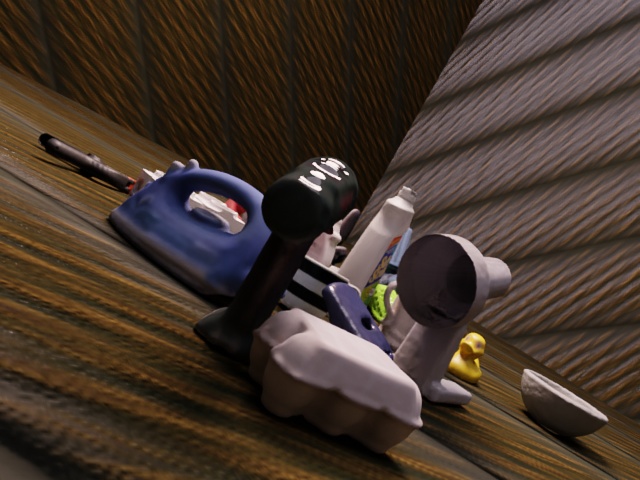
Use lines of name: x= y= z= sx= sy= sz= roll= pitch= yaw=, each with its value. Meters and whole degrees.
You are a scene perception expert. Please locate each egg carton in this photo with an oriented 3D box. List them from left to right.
egg carton: x=0.013 y=0.119 z=0.491 sx=0.151 sy=0.069 sz=0.107 roll=28 pitch=4 yaw=-24

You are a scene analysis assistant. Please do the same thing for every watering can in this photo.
watering can: x=0.192 y=0.111 z=1.013 sx=0.174 sy=0.194 sz=0.100 roll=26 pitch=5 yaw=-47

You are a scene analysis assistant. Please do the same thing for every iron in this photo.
iron: x=-0.144 y=-0.028 z=0.717 sx=0.257 sy=0.141 sz=0.119 roll=31 pitch=4 yaw=18

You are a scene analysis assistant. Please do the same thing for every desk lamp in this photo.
desk lamp: x=0.174 y=0.106 z=0.786 sx=0.117 sy=0.213 sz=0.204 roll=32 pitch=5 yaw=39

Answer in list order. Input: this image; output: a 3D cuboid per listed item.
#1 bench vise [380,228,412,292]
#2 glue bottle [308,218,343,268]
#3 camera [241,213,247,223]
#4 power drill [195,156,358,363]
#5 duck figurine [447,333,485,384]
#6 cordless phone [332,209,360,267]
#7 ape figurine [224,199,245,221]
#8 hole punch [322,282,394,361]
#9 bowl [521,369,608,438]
bench vise: x=0.197 y=0.066 z=1.464 sx=0.206 sy=0.220 sz=0.122 roll=32 pitch=5 yaw=39
glue bottle: x=0.011 y=0.004 z=1.232 sx=0.037 sy=0.173 sz=0.077 roll=26 pitch=5 yaw=-45
camera: x=-0.110 y=-0.036 z=1.410 sx=0.143 sy=0.101 sz=0.137 roll=30 pitch=4 yaw=9
power drill: x=-0.031 y=0.009 z=0.562 sx=0.075 sy=0.208 sz=0.230 roll=30 pitch=4 yaw=3
duck figurine: x=0.285 y=0.220 z=1.096 sx=0.077 sy=0.086 sz=0.105 roll=32 pitch=4 yaw=35
cordless phone: x=0.035 y=-0.003 z=1.428 sx=0.094 sy=0.185 sz=0.148 roll=30 pitch=4 yaw=7
ape figurine: x=-0.185 y=-0.061 z=1.237 sx=0.076 sy=0.092 sz=0.078 roll=30 pitch=4 yaw=3
hole punch: x=0.038 y=0.109 z=0.656 sx=0.101 sy=0.091 sz=0.109 roll=31 pitch=4 yaw=21
bowl: x=0.443 y=0.318 z=1.075 sx=0.167 sy=0.075 sz=0.167 roll=29 pitch=4 yaw=-2
